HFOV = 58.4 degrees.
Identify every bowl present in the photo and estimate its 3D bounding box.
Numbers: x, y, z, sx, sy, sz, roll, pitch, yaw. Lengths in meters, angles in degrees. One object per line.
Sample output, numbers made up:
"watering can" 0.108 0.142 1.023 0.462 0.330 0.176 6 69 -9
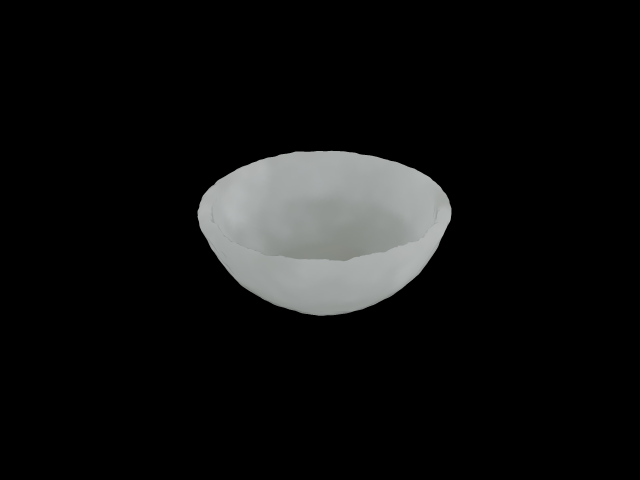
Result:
"bowl" 0.004 0.001 0.400 0.167 0.075 0.167 0 31 0
